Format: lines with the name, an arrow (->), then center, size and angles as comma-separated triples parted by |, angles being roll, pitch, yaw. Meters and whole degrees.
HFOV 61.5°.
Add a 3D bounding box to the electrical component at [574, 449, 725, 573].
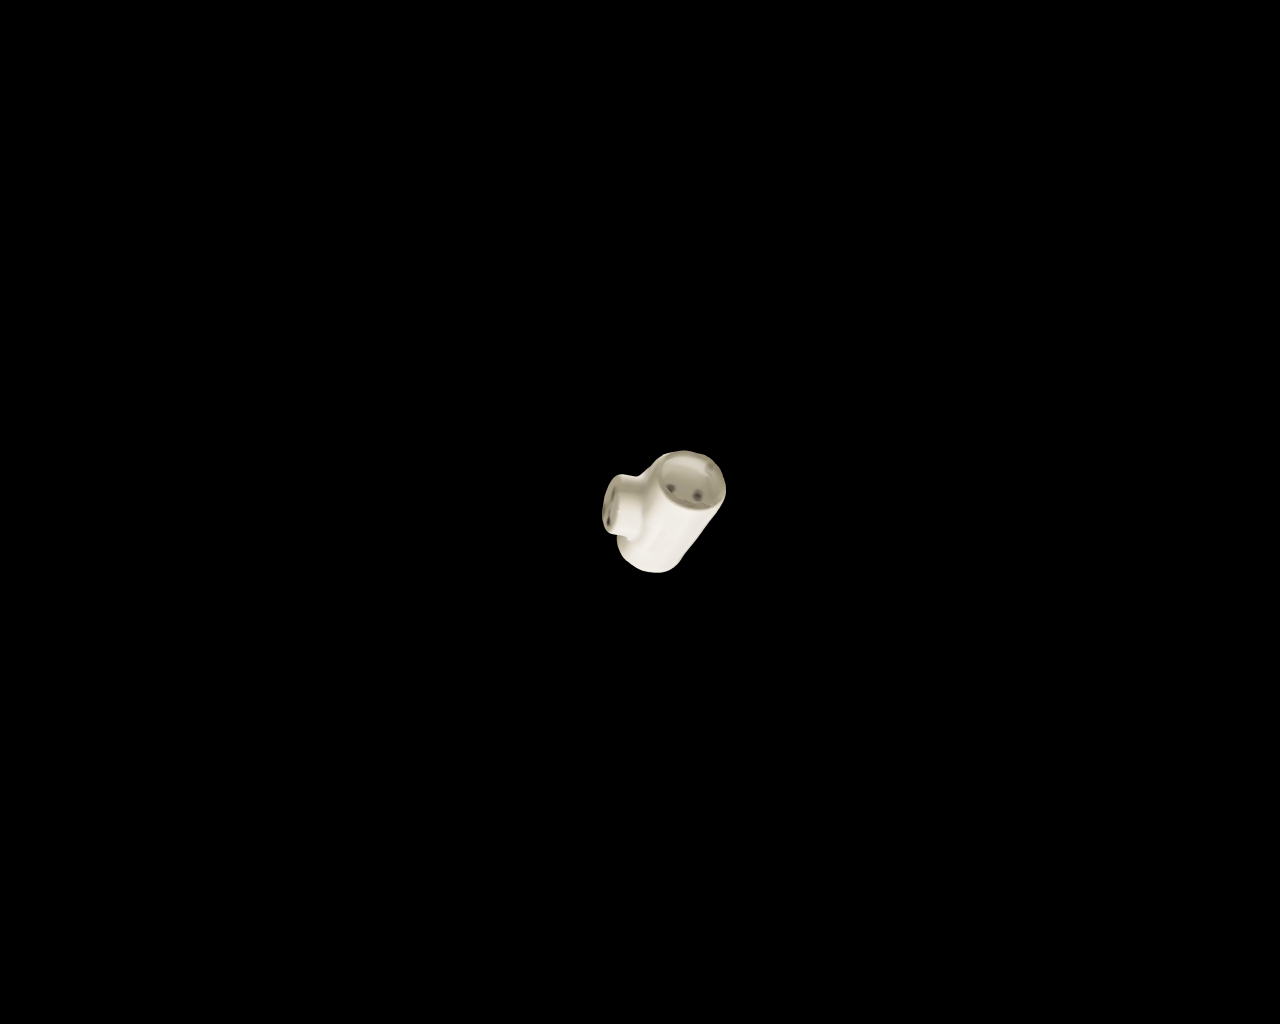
electrical component -> 0.001, -0.003, 0.650 | 0.079, 0.043, 0.077 | 10, -34, -15
